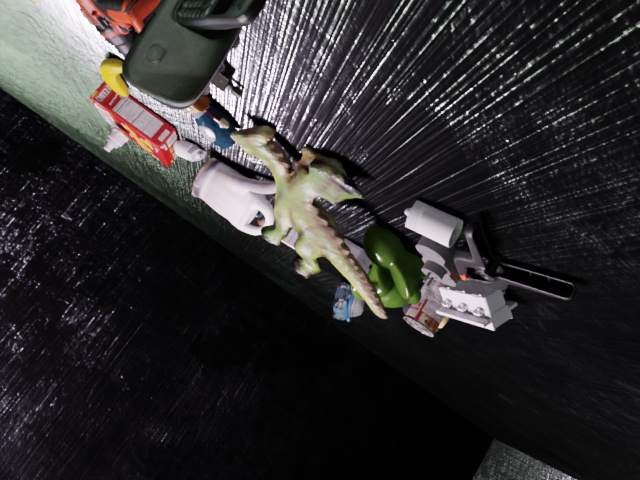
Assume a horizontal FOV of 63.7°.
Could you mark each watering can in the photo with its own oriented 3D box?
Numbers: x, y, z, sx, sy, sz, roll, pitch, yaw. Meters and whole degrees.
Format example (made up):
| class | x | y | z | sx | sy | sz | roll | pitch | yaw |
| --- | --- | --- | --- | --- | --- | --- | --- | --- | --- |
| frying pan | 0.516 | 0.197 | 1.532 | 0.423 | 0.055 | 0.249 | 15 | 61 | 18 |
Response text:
| class | x | y | z | sx | sy | sz | roll | pitch | yaw |
| --- | --- | --- | --- | --- | --- | --- | --- | --- | --- |
| watering can | -0.195 | -0.117 | 1.235 | 0.224 | 0.106 | 0.342 | 36 | 154 | -1 |

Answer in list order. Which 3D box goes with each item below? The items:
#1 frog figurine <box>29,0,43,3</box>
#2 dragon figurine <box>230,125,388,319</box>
| class | x | y | z | sx | sy | sz | roll | pitch | yaw |
| --- | --- | --- | --- | --- | --- | --- | --- | --- | --- |
| frog figurine | -0.426 | -0.412 | 0.680 | 0.159 | 0.125 | 0.135 | 44 | 133 | 0 |
| dragon figurine | 0.003 | -0.044 | 0.880 | 0.412 | 0.124 | 0.238 | 42 | 153 | 8 |
